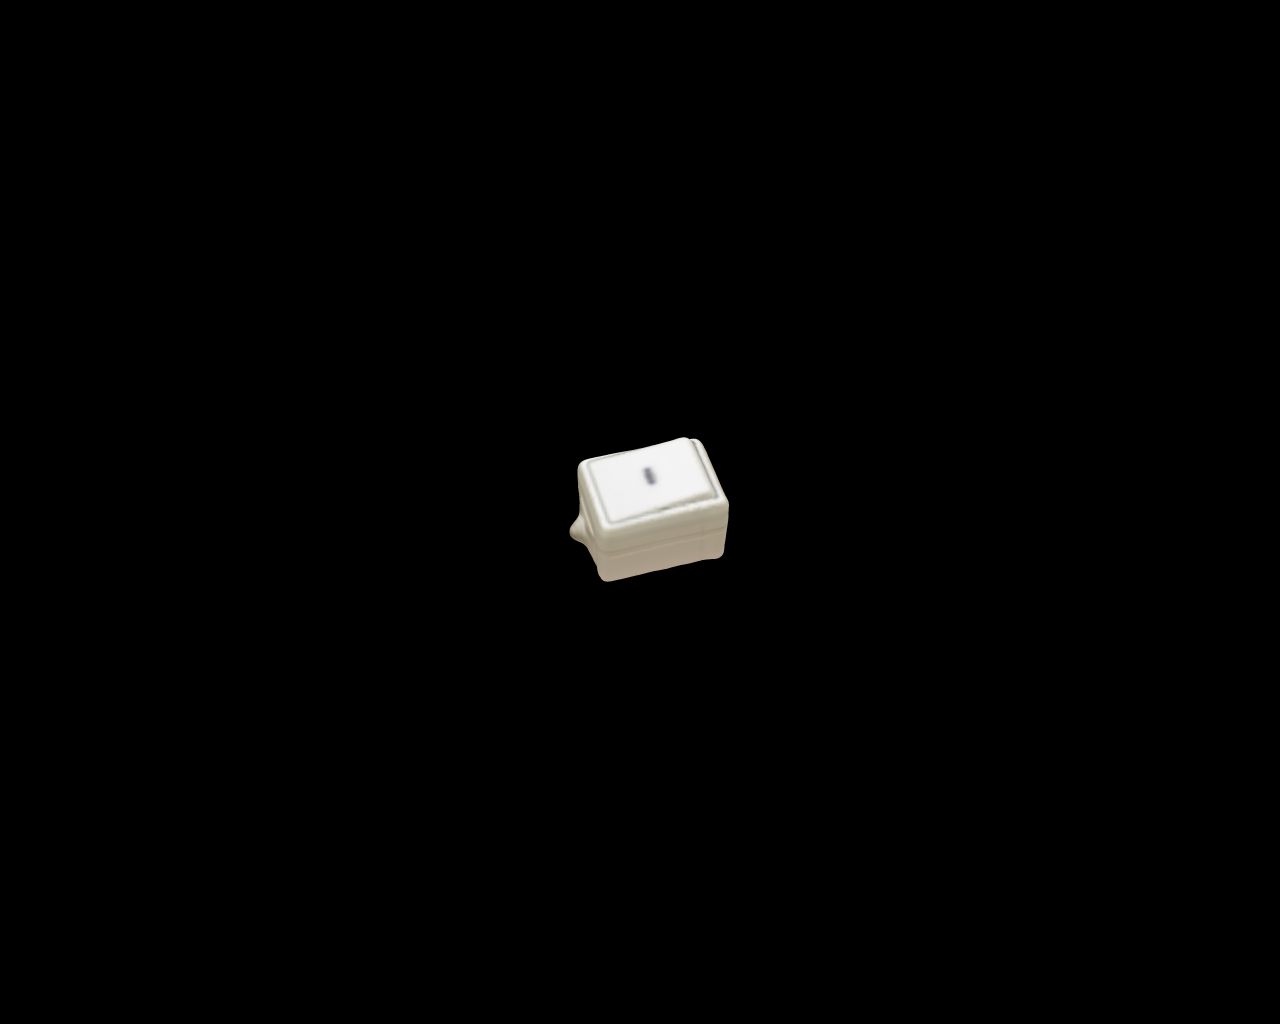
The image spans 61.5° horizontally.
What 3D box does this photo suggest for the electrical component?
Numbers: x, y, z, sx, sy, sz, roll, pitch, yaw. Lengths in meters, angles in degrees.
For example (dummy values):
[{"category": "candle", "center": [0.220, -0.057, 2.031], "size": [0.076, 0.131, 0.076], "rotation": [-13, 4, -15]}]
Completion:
[{"category": "electrical component", "center": [0.001, -0.003, 0.650], "size": [0.096, 0.062, 0.061], "rotation": [-12, -39, -10]}]
